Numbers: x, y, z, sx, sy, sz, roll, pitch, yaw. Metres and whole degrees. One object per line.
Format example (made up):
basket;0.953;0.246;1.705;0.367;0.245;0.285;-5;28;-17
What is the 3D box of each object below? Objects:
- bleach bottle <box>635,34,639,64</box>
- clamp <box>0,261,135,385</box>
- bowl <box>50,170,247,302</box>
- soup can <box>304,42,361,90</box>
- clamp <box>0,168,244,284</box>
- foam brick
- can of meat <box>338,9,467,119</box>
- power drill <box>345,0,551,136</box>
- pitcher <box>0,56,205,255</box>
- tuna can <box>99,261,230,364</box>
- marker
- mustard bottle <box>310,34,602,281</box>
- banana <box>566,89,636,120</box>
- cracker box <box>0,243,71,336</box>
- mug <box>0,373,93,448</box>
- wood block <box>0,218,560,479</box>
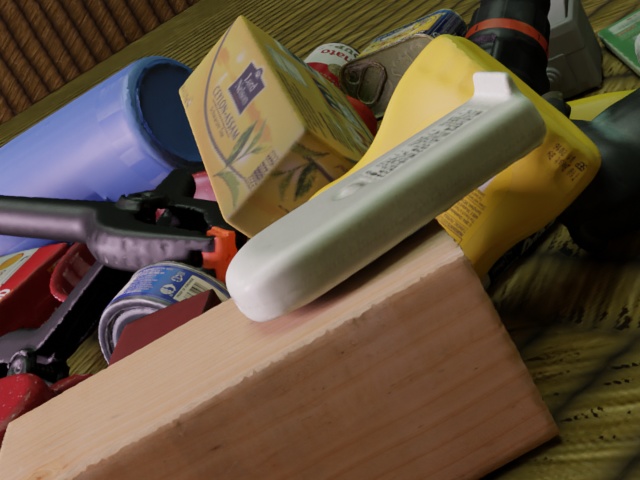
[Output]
bleach bottle;0.280;-0.129;0.544;0.067;0.102;0.251;-27;6;-42
clamp;-0.176;0.077;0.687;0.172;0.039;0.120;-17;52;32
bowl;-0.111;0.014;0.773;0.162;0.055;0.162;-23;25;11
soup can;0.000;-0.131;0.975;0.069;0.068;0.102;-17;23;34
clamp;-0.103;-0.013;0.667;0.164;0.036;0.210;-15;20;-40
foam brick;-0.060;0.074;0.526;0.053;0.078;0.051;-25;18;14
can of meat;0.078;-0.158;0.946;0.102;0.057;0.083;-17;20;32
power drill;0.064;-0.086;0.684;0.188;0.057;0.184;-22;42;48
pitcher;-0.196;-0.052;0.924;0.243;0.149;0.144;-26;-2;39
tuna can;-0.078;0.056;0.585;0.086;0.086;0.033;-15;25;36
marker;0.111;-0.008;0.573;0.121;0.020;0.020;-40;21;-27
mustard bottle;0.038;0.003;0.514;0.192;0.096;0.058;-52;-10;19
banana;0.136;-0.073;0.681;0.069;0.037;0.198;-27;17;-24
cracker box;-0.293;0.087;0.843;0.214;0.072;0.164;-9;30;44
mug;-0.144;0.115;0.538;0.117;0.081;0.093;-38;20;-22
wood block;-0.022;0.078;0.441;0.206;0.090;0.091;-30;19;2
